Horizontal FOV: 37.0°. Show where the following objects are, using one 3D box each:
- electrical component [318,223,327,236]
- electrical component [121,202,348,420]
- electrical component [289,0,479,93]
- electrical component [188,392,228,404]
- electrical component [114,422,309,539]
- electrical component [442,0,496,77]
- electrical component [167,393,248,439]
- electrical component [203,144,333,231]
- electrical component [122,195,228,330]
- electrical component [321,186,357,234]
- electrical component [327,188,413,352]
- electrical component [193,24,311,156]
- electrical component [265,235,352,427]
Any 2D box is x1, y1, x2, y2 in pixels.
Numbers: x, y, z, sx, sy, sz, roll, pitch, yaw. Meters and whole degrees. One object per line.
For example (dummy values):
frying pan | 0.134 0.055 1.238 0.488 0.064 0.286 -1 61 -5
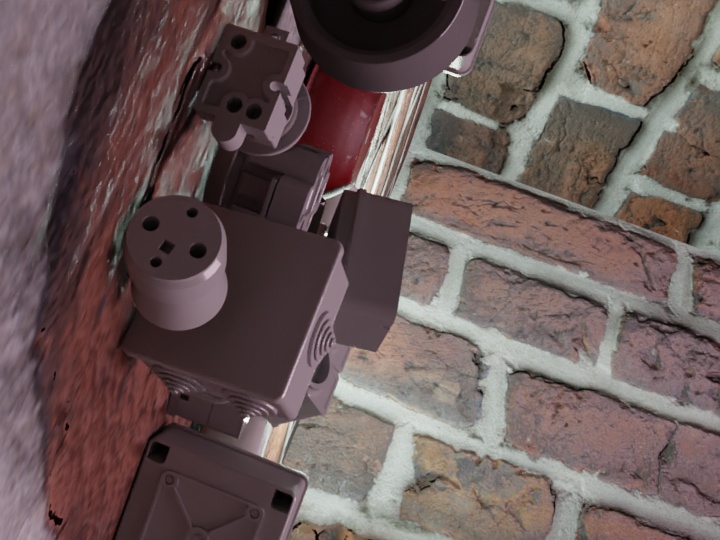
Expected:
electrical component | -0.056 -0.026 0.895 0.040 0.046 0.040 20 90 -88
electrical component | -0.060 0.022 0.554 0.048 0.100 0.099 72 36 -66
electrical component | 0.011 -0.158 0.594 0.060 0.108 0.108 24 86 -82
electrical component | -0.080 0.024 0.648 0.059 0.054 0.095 -62 172 -75
electrical component | -0.105 0.176 0.736 0.056 0.109 0.108 -24 135 -83
electrical component | 0.050 -0.216 0.895 0.057 0.113 0.078 73 37 -82
electrical component | -0.076 0.038 0.776 0.150 0.062 0.089 -66 176 -56
electrical component | -0.053 -0.049 0.608 0.078 0.057 0.058 -61 171 -76
electrical component | -0.082 -0.003 0.480 0.055 0.045 0.045 105 6 -65
electrical component | -0.031 -0.064 1.074 0.055 0.055 0.047 96 11 -82
electrical component | 0.000 0.000 0.867 0.078 0.057 0.113 116 -14 -60
electrical component | -0.050 -0.084 0.525 0.055 0.048 0.066 64 46 -77
electrical component | -0.050 0.047 0.929 0.089 0.062 0.150 56 34 -27
